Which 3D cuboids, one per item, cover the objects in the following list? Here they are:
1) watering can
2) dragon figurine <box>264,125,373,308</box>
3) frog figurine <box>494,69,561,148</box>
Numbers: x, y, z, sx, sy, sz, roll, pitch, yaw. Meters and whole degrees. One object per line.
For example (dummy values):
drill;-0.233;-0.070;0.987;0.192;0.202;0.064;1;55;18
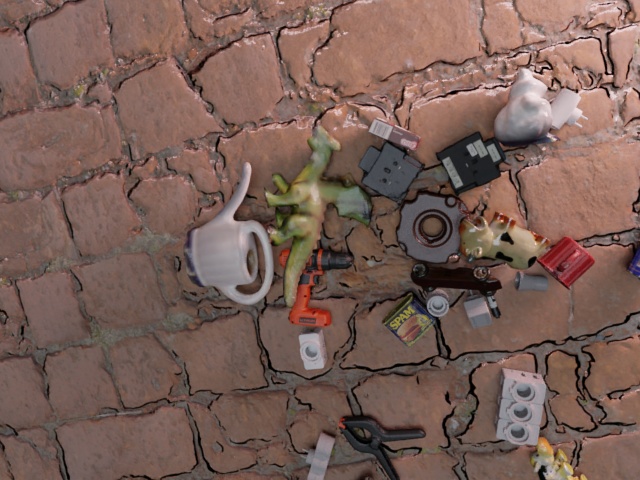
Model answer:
watering can;-0.229;-0.007;1.264;0.224;0.345;0.105;-6;7;14
dragon figurine;0.004;-0.061;1.202;0.242;0.411;0.122;-9;-1;5
frog figurine;0.422;-0.276;1.073;0.123;0.158;0.138;-10;8;-4
